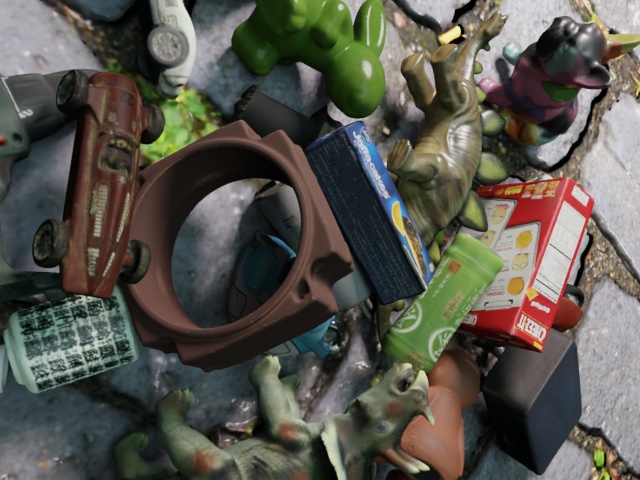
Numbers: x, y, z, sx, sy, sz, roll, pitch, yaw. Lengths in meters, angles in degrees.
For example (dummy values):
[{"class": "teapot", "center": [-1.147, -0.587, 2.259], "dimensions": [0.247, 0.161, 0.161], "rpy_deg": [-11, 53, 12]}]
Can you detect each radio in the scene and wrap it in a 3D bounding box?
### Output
[{"class": "radio", "center": [0.307, 0.230, 0.768], "dimensions": [0.131, 0.073, 0.229], "rpy_deg": [-46, 133, -18]}]

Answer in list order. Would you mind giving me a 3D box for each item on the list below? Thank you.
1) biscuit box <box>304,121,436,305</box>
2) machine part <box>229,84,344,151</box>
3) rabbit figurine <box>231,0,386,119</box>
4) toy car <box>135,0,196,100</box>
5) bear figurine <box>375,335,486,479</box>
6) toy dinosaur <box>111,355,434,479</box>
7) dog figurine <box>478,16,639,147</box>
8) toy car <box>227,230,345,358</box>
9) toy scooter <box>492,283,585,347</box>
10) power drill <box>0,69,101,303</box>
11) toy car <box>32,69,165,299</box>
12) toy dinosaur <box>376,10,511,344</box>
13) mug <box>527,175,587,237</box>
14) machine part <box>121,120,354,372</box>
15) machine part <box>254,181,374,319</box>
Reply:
[{"class": "biscuit box", "center": [0.058, -0.031, 0.609], "dimensions": [0.202, 0.063, 0.059], "rpy_deg": [62, 30, -9]}, {"class": "machine part", "center": [-0.037, -0.133, 0.635], "dimensions": [0.139, 0.039, 0.084], "rpy_deg": [21, 90, -29]}, {"class": "rabbit figurine", "center": [0.009, -0.214, 0.614], "dimensions": [0.170, 0.121, 0.159], "rpy_deg": [48, 48, -6]}, {"class": "toy car", "center": [-0.162, -0.244, 0.541], "dimensions": [0.056, 0.074, 0.201], "rpy_deg": [-11, 97, -27]}, {"class": "bear figurine", "center": [0.138, 0.222, 0.703], "dimensions": [0.120, 0.132, 0.196], "rpy_deg": [50, 38, -16]}, {"class": "toy dinosaur", "center": [-0.078, 0.237, 0.531], "dimensions": [0.405, 0.192, 0.131], "rpy_deg": [-20, 145, -21]}, {"class": "dog figurine", "center": [0.329, -0.209, 0.724], "dimensions": [0.191, 0.219, 0.108], "rpy_deg": [44, 83, -22]}, {"class": "toy car", "center": [-0.050, 0.075, 0.603], "dimensions": [0.103, 0.109, 0.161], "rpy_deg": [-34, 116, -10]}, {"class": "toy scooter", "center": [0.318, 0.111, 0.813], "dimensions": [0.184, 0.075, 0.135], "rpy_deg": [27, 79, -23]}, {"class": "power drill", "center": [-0.274, -0.044, 0.464], "dimensions": [0.232, 0.086, 0.207], "rpy_deg": [-16, 87, -23]}, {"class": "toy car", "center": [-0.181, -0.052, 0.455], "dimensions": [0.089, 0.053, 0.202], "rpy_deg": [24, 58, -49]}, {"class": "toy dinosaur", "center": [0.145, -0.074, 0.699], "dimensions": [0.198, 0.105, 0.471], "rpy_deg": [26, 90, -31]}, {"class": "mug", "center": [0.336, -0.037, 0.821], "dimensions": [0.109, 0.081, 0.107], "rpy_deg": [-27, 93, -21]}, {"class": "machine part", "center": [-0.086, 0.005, 0.508], "dimensions": [0.201, 0.087, 0.201], "rpy_deg": [-26, 68, 6]}, {"class": "machine part", "center": [-0.001, -0.002, 0.634], "dimensions": [0.079, 0.079, 0.243], "rpy_deg": [-41, 111, -21]}]
